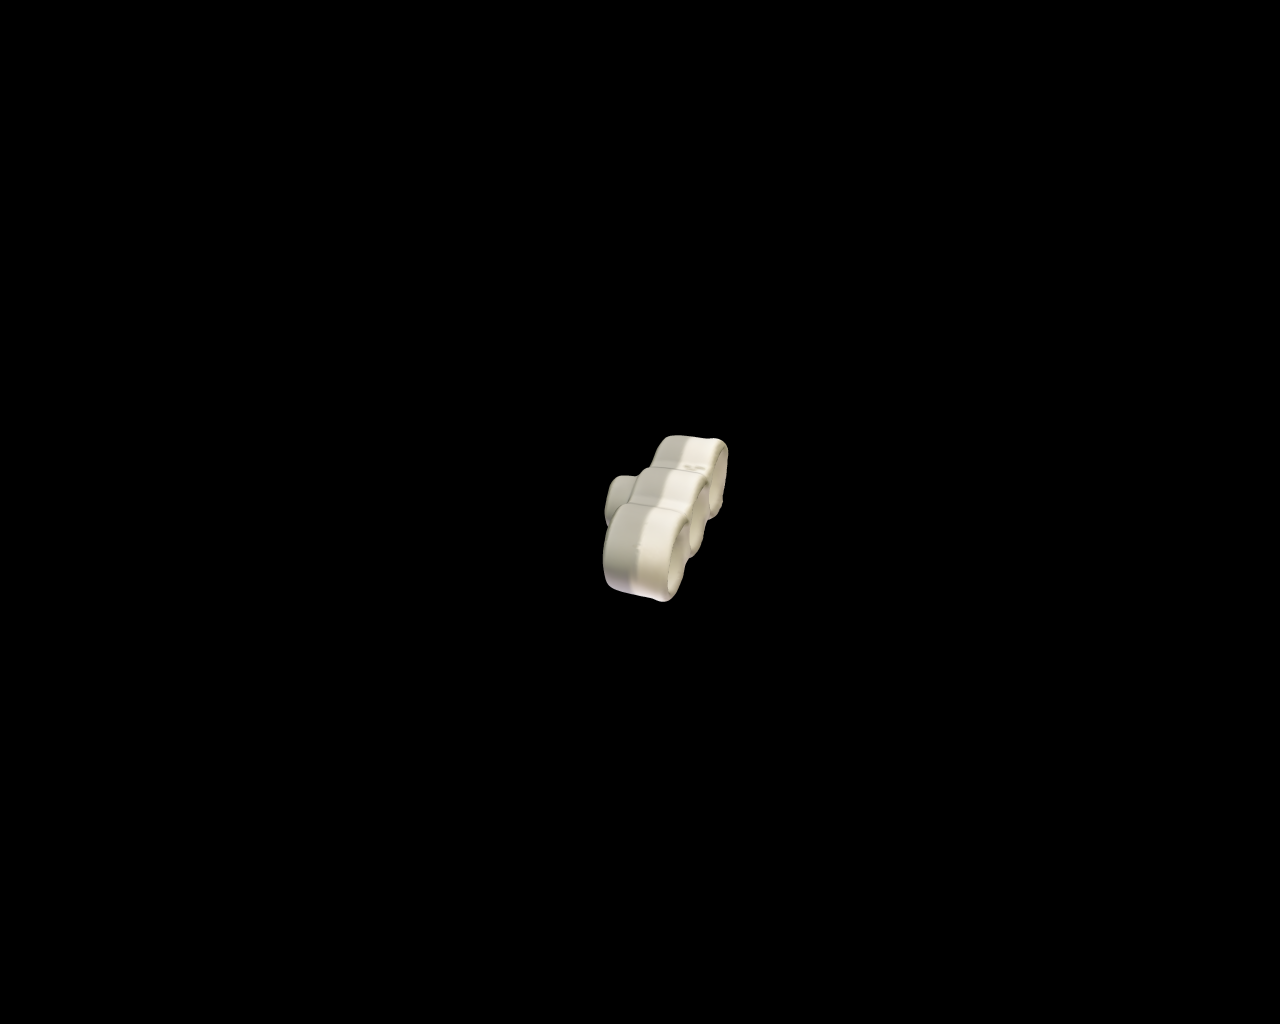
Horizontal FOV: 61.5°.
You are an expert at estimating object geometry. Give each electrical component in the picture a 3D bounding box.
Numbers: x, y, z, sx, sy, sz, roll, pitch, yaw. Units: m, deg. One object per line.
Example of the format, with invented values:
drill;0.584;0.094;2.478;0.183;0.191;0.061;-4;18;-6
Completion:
electrical component;0.001;-0.003;0.650;0.074;0.052;0.138;10;35;15
